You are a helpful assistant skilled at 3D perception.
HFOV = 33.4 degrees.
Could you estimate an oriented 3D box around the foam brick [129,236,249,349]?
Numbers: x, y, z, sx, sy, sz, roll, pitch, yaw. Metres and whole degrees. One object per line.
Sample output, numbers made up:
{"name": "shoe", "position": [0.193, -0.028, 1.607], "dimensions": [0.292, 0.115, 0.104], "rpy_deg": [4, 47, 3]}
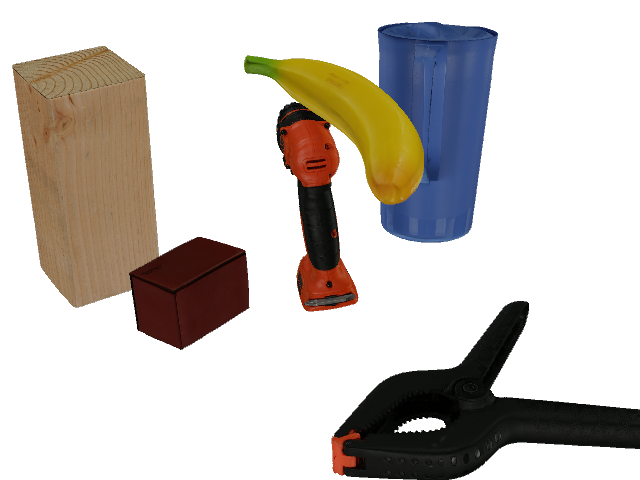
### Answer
{"name": "foam brick", "position": [-0.100, 0.038, 0.824], "dimensions": [0.053, 0.051, 0.078], "rpy_deg": [17, 34, 37]}

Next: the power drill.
{"name": "power drill", "position": [-0.008, -0.037, 1.066], "dimensions": [0.057, 0.187, 0.184], "rpy_deg": [-10, 21, -2]}

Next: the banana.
{"name": "banana", "position": [0.021, -0.073, 0.670], "dimensions": [0.069, 0.037, 0.198], "rpy_deg": [-15, 35, -23]}

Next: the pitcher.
{"name": "pitcher", "position": [0.125, -0.122, 1.215], "dimensions": [0.149, 0.243, 0.145], "rpy_deg": [-11, 23, -31]}

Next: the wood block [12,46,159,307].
{"name": "wood block", "position": [-0.209, -0.057, 0.963], "dimensions": [0.090, 0.206, 0.090], "rpy_deg": [-18, 36, -28]}

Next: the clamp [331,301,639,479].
{"name": "clamp", "position": [0.100, 0.106, 0.719], "dimensions": [0.209, 0.036, 0.165], "rpy_deg": [-12, 31, -15]}
